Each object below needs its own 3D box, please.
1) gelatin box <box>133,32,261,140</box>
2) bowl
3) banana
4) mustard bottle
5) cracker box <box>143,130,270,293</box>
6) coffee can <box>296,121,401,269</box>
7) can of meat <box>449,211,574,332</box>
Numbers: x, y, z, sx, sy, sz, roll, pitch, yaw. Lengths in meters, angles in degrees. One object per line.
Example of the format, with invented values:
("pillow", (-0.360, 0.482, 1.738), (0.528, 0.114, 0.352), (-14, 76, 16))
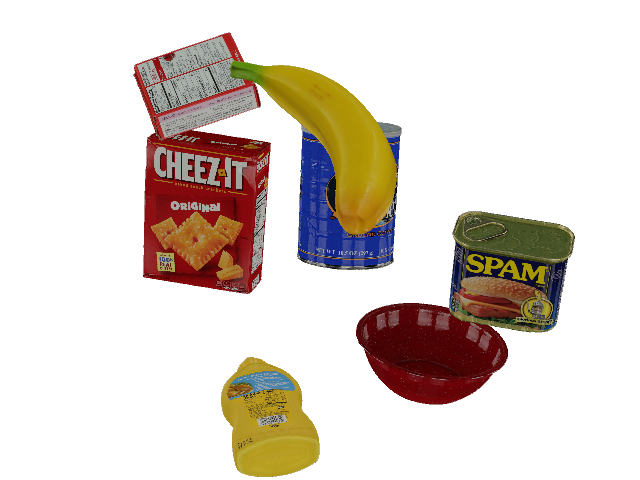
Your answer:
("gelatin box", (-0.102, -0.127, 0.878), (0.089, 0.073, 0.030), (-20, -41, -6))
("bowl", (0.115, 0.127, 1.136), (0.162, 0.055, 0.162), (5, 24, -3))
("banana", (0.007, -0.063, 0.670), (0.069, 0.037, 0.198), (-14, 39, -19))
("mustard bottle", (-0.067, 0.196, 1.256), (0.096, 0.058, 0.192), (-9, 29, -10))
("cracker box", (-0.163, -0.041, 1.510), (0.164, 0.214, 0.072), (9, 23, 10))
("coffee can", (0.029, -0.050, 1.104), (0.103, 0.140, 0.103), (2, 13, -1))
("can of meat", (0.164, 0.029, 0.935), (0.102, 0.084, 0.057), (10, 35, 13))
